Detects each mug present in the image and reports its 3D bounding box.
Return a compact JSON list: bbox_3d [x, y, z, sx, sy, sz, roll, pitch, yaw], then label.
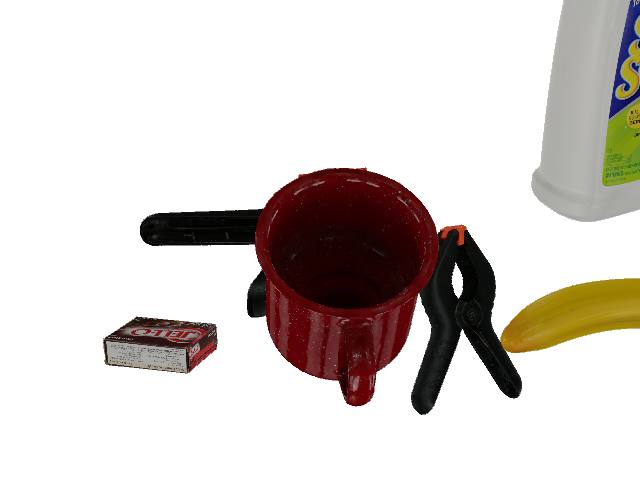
[{"bbox_3d":[0.014,0.032,0.563,0.093,0.117,0.081,-7,-35,-8],"label":"mug"}]

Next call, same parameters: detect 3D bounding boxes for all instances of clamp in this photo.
[{"bbox_3d":[0.120,0.075,0.967,0.120,0.171,0.039,-14,1,-37],"label":"clamp"},{"bbox_3d":[-0.024,-0.010,0.832,0.209,0.036,0.165,-23,34,-38],"label":"clamp"}]

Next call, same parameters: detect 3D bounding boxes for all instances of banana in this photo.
[{"bbox_3d":[0.225,0.056,0.777,0.197,0.037,0.069,2,35,-3],"label":"banana"}]

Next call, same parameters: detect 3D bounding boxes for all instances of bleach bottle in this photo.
[{"bbox_3d":[0.188,-0.141,0.656,0.102,0.251,0.068,-16,32,-20],"label":"bleach bottle"}]

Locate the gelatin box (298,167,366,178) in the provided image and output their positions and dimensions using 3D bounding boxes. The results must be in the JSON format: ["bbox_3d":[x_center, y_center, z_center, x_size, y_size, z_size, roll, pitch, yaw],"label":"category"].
[{"bbox_3d":[0.017,-0.030,1.131,0.073,0.089,0.030,-5,29,3],"label":"gelatin box"}]

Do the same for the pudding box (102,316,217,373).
[{"bbox_3d":[-0.194,0.126,1.298,0.114,0.039,0.090,2,13,17],"label":"pudding box"}]
